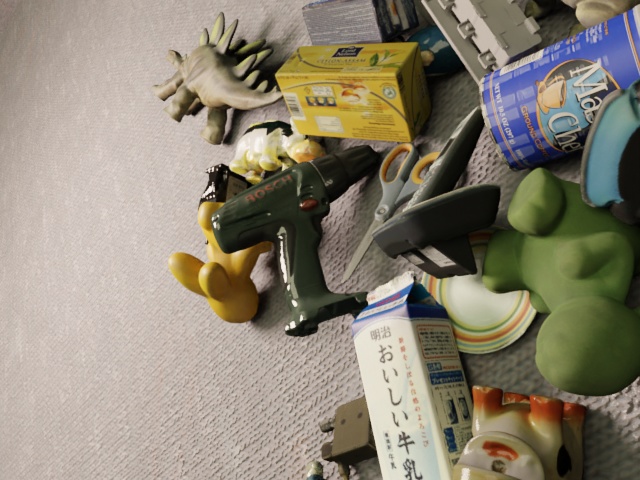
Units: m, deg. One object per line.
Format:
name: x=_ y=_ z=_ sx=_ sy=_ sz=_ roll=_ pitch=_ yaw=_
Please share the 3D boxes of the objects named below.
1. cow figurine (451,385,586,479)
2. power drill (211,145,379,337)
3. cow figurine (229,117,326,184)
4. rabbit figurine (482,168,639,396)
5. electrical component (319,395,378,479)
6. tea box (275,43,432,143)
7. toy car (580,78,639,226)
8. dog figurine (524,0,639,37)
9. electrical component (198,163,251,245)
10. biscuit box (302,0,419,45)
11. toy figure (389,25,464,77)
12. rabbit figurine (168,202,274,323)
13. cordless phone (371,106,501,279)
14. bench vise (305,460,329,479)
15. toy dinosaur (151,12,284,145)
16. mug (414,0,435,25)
cow figurine: x=0.146 y=0.177 z=0.400 sx=0.086 sy=0.194 sz=0.127 roll=-2 pitch=75 yaw=32
power drill: x=-0.001 y=-0.002 z=0.643 sx=0.232 sy=0.086 sz=0.207 roll=-19 pitch=74 yaw=-9
cow figurine: x=-0.053 y=-0.139 z=0.785 sx=0.167 sy=0.068 sz=0.098 roll=-3 pitch=67 yaw=41
rabbit figurine: x=0.209 y=0.053 z=0.422 sx=0.121 sy=0.159 sz=0.170 roll=114 pitch=175 yaw=-46
electrical component: x=0.045 y=0.217 z=0.585 sx=0.102 sy=0.045 sz=0.078 roll=-35 pitch=26 yaw=25
tea box: x=0.041 y=-0.181 z=0.659 sx=0.170 sy=0.098 sz=0.068 roll=12 pitch=54 yaw=31
toy car: x=0.274 y=-0.075 z=0.381 sx=0.162 sy=0.109 sz=0.103 roll=5 pitch=38 yaw=19
dog figurine: x=0.233 y=-0.276 z=0.487 sx=0.173 sy=0.190 sz=0.121 roll=32 pitch=97 yaw=42
electrical component: x=-0.148 y=-0.050 z=0.831 sx=0.048 sy=0.074 sz=0.119 roll=-11 pitch=64 yaw=41
biscuit box: x=0.045 y=-0.295 z=0.707 sx=0.059 sy=0.062 sz=0.203 roll=-30 pitch=28 yaw=-15
toy figure: x=0.110 y=-0.227 z=0.662 sx=0.155 sy=0.064 sz=0.057 roll=0 pitch=98 yaw=35
rabbit figurine: x=-0.116 y=0.035 z=0.738 sx=0.122 sy=0.162 sz=0.173 roll=12 pitch=101 yaw=32
cordless phone: x=0.133 y=-0.060 z=0.523 sx=0.184 sy=0.089 sz=0.146 roll=-61 pitch=1 yaw=-9
bench vise: x=0.013 y=0.322 z=0.507 sx=0.241 sy=0.224 sz=0.128 roll=-88 pitch=21 yaw=-62
toy dinosaur: x=-0.174 y=-0.272 z=0.906 sx=0.198 sy=0.105 sz=0.472 roll=-56 pitch=44 yaw=10
mug: x=0.155 y=-0.332 z=0.653 sx=0.107 sy=0.080 sz=0.109 roll=-36 pitch=69 yaw=14
